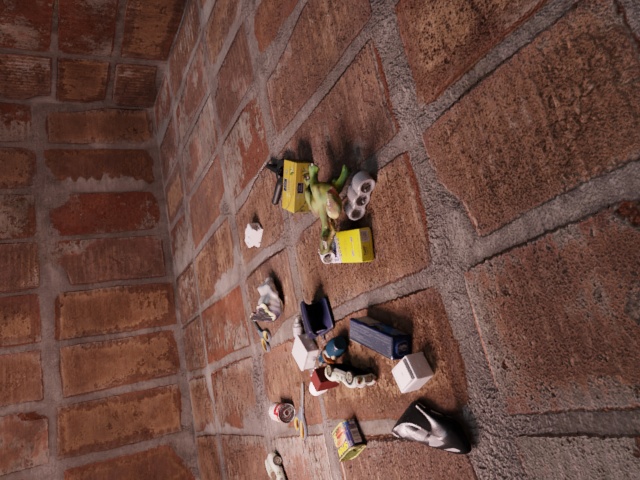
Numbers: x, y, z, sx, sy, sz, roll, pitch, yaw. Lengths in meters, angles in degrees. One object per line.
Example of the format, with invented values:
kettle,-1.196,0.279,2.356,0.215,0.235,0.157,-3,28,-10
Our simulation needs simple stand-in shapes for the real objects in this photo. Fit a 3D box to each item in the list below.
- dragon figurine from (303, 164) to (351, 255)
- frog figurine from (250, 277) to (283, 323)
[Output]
dragon figurine,0.004,-0.074,1.479,0.403,0.122,0.247,115,161,-68
frog figurine,-0.190,0.229,1.964,0.163,0.123,0.134,-71,-4,-46
